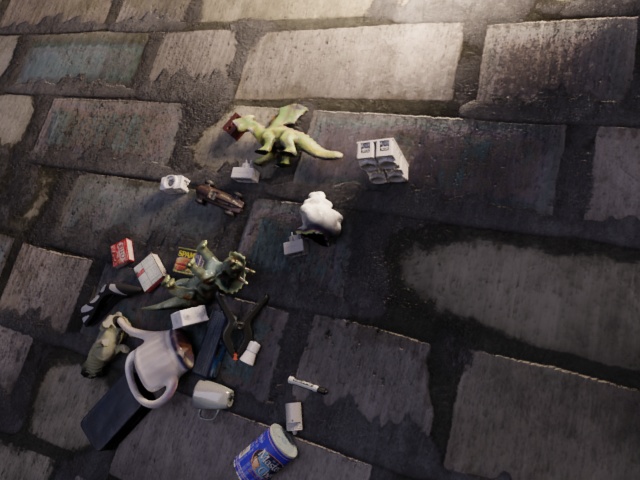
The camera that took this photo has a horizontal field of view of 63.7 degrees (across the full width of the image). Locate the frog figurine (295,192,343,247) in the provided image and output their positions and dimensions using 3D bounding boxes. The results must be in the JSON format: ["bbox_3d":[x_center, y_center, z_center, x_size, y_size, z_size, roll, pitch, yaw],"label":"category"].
[{"bbox_3d":[0.005,-0.078,1.558,0.137,0.120,0.162,16,67,-6],"label":"frog figurine"}]

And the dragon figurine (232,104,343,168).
[{"bbox_3d":[-0.105,-0.365,1.722,0.410,0.120,0.247,4,65,15],"label":"dragon figurine"}]

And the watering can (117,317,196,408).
[{"bbox_3d":[-0.516,0.343,1.613,0.224,0.102,0.354,-30,59,-1],"label":"watering can"}]
